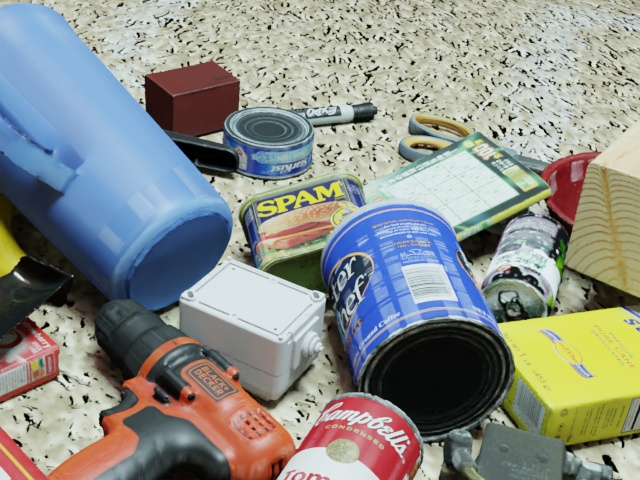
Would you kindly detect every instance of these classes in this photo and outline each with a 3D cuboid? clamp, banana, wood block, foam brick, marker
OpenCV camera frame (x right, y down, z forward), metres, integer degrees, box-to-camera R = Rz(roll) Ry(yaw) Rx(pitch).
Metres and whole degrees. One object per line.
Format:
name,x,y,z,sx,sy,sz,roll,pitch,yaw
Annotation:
clamp,-0.198,-0.087,0.955,0.210,0.036,0.164,32,42,32
banana,-0.246,-0.013,0.835,0.069,0.037,0.198,12,29,-28
wood block,0.276,-0.043,0.812,0.090,0.091,0.205,24,38,27
foam brick,-0.122,-0.133,1.024,0.078,0.051,0.053,-18,41,-33
marker,0.001,-0.123,1.060,0.121,0.020,0.020,-8,35,-21

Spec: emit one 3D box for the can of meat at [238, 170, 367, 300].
can of meat,-0.005,0.001,0.817,0.102,0.057,0.084,-16,39,-2

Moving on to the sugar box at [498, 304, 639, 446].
sugar box,0.208,0.089,0.740,0.176,0.048,0.093,-8,35,-19

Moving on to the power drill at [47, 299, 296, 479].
power drill,-0.135,0.112,0.637,0.187,0.057,0.185,-23,42,-37

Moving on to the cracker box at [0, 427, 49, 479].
cracker box,-0.216,0.168,0.470,0.213,0.072,0.164,-39,50,-24

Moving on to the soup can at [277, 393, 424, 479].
soup can,0.010,0.143,0.603,0.068,0.068,0.102,18,36,18

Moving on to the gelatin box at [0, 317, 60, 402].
gelatin box,-0.227,0.071,0.709,0.073,0.030,0.089,-23,43,-37

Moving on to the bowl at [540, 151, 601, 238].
bowl,0.260,-0.013,0.898,0.162,0.055,0.162,4,33,-3

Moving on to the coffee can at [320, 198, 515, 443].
coffee can,0.062,0.051,0.722,0.102,0.103,0.140,-1,34,-11

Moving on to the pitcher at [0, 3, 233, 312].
pitcher,-0.183,-0.061,0.793,0.149,0.145,0.243,-29,60,-32

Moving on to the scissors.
scissors,0.161,-0.075,1.015,0.202,0.016,0.096,27,40,29

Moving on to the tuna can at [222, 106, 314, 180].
tuna can,-0.048,-0.091,0.988,0.086,0.034,0.086,4,33,-3
